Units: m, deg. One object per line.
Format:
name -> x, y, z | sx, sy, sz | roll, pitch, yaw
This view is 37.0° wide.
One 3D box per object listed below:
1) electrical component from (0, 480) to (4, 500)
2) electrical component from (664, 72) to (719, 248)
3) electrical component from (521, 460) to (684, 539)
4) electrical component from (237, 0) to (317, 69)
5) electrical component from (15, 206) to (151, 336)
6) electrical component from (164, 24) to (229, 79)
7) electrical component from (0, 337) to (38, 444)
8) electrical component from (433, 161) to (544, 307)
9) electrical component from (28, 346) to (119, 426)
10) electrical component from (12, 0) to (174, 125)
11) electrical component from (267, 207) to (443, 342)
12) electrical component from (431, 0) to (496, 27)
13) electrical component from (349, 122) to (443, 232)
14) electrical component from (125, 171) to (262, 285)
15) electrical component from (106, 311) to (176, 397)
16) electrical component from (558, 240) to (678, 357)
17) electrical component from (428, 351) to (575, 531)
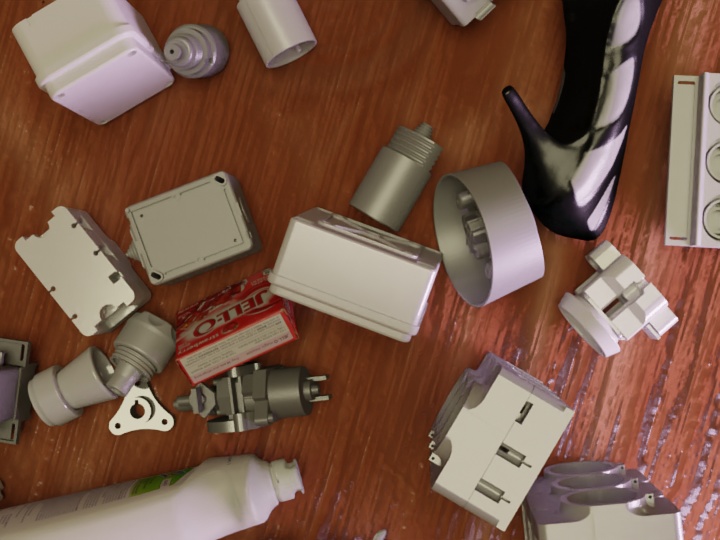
electrical component -> -0.341, 0.179, 0.800 | 0.109, 0.109, 0.056 | -32, 85, 3
electrical component -> 0.262, -0.076, 0.781 | 0.079, 0.063, 0.121 | 3, 90, 4
electrical component -> 0.162, 0.176, 0.742 | 0.089, 0.150, 0.061 | -6, 90, 4
electrical component -> -0.070, -0.199, 0.816 | 0.043, 0.043, 0.081 | -27, 88, 3
electrical component -> -0.208, 0.001, 0.818 | 0.050, 0.056, 0.089 | -39, 87, 3
electrical component -> -0.127, -0.164, 0.806 | 0.040, 0.078, 0.040 | 2, 102, 11
electrical component -> -0.318, 0.086, 0.816 | 0.121, 0.063, 0.078 | 7, 90, 9
electrical component -> 0.092, -0.027, 0.778 | 0.064, 0.099, 0.099 | -20, 88, -2
electrical component -> -0.219, 0.090, 0.824 | 0.055, 0.045, 0.045 | -27, 88, 4
electrical component -> -0.192, -0.156, 0.790 | 0.078, 0.113, 0.057 | -30, 85, 3
electrical component -> 0.000, 0.000, 0.774 | 0.109, 0.108, 0.056 | 20, 99, 4
electrical component -> 0.098, -0.242, 0.793 | 0.121, 0.078, 0.063 | -43, 109, 3
electrical component -> 0.031, -0.074, 0.807 | 0.043, 0.043, 0.081 | 31, 91, 4
electrical component -> -0.129, -0.028, 0.810 | 0.096, 0.061, 0.061 | -21, 88, 4
electrical component -> -0.168, 0.066, 0.813 | 0.043, 0.043, 0.062 | 28, 66, 4
electrical component -> 0.184, 0.027, 0.789 | 0.057, 0.058, 0.078 | -41, 87, 0
electrical component -> 0.090, 0.111, 0.748 | 0.062, 0.150, 0.089 | 30, 92, 3
